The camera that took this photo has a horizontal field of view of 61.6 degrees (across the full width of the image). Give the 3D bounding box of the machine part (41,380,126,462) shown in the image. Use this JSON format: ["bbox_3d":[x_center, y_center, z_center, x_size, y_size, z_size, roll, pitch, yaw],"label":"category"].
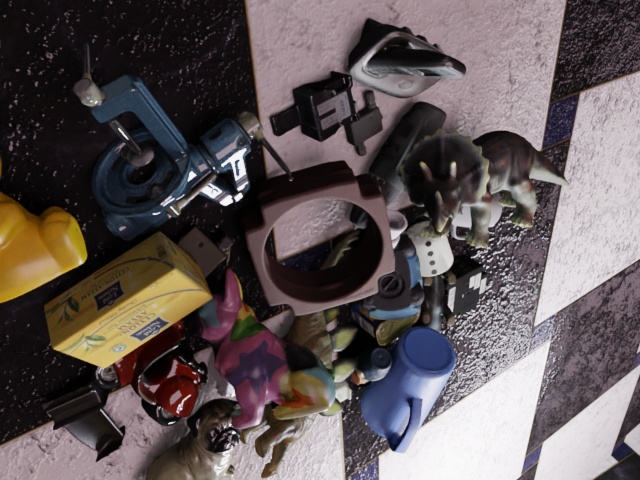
[{"bbox_3d":[-0.318,0.251,0.749,0.084,0.039,0.138,-26,129,-15],"label":"machine part"}]

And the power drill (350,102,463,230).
[{"bbox_3d":[0.166,-0.103,0.913,0.207,0.086,0.232,18,103,-36],"label":"power drill"}]

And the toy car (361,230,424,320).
[{"bbox_3d":[0.122,0.052,0.943,0.109,0.103,0.161,-7,102,8],"label":"toy car"}]

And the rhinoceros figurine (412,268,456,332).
[{"bbox_3d":[0.207,0.129,1.055,0.073,0.112,0.190,-3,105,-19],"label":"rhinoceros figurine"}]

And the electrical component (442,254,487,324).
[{"bbox_3d":[0.291,0.100,1.133,0.134,0.058,0.114,-19,127,-30],"label":"electrical component"}]

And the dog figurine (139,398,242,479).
[{"bbox_3d":[-0.206,0.328,0.832,0.172,0.121,0.190,-8,117,-17],"label":"dog figurine"}]

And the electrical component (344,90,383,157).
[{"bbox_3d":[0.069,-0.177,0.825,0.063,0.021,0.093,-32,130,-20],"label":"electrical component"}]

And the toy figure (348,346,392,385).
[{"bbox_3d":[0.084,0.239,1.003,0.064,0.058,0.154,-3,157,-20],"label":"toy figure"}]

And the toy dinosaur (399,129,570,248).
[{"bbox_3d":[0.277,-0.108,0.869,0.405,0.131,0.191,-26,126,-30],"label":"toy dinosaur"}]

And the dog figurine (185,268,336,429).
[{"bbox_3d":[-0.086,0.144,0.762,0.192,0.108,0.219,-11,84,-4],"label":"dog figurine"}]

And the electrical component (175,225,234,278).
[{"bbox_3d":[-0.168,0.024,0.742,0.078,0.045,0.102,40,84,-16],"label":"electrical component"}]

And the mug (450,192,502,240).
[{"bbox_3d":[0.275,-0.053,1.025,0.107,0.081,0.109,-1,122,-27],"label":"mug"}]

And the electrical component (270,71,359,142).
[{"bbox_3d":[-0.008,-0.179,0.747,0.119,0.048,0.074,-30,128,-24],"label":"electrical component"}]

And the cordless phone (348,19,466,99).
[{"bbox_3d":[0.144,-0.239,0.737,0.146,0.184,0.088,8,104,-41],"label":"cordless phone"}]

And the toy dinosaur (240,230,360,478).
[{"bbox_3d":[-0.028,0.208,0.919,0.198,0.105,0.470,-1,112,-45],"label":"toy dinosaur"}]

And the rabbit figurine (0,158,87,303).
[{"bbox_3d":[-0.344,-0.027,0.545,0.162,0.122,0.173,-24,114,-14],"label":"rabbit figurine"}]

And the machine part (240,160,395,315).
[{"bbox_3d":[-0.002,-0.002,0.780,0.201,0.087,0.200,-17,123,-3],"label":"machine part"}]

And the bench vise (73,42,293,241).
[{"bbox_3d":[-0.172,-0.102,0.598,0.224,0.129,0.240,-27,150,0],"label":"bench vise"}]

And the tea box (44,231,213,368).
[{"bbox_3d":[-0.233,0.076,0.660,0.170,0.068,0.098,-35,147,2],"label":"tea box"}]

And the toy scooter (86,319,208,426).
[{"bbox_3d":[-0.222,0.178,0.765,0.135,0.075,0.183,-46,129,-9],"label":"toy scooter"}]
